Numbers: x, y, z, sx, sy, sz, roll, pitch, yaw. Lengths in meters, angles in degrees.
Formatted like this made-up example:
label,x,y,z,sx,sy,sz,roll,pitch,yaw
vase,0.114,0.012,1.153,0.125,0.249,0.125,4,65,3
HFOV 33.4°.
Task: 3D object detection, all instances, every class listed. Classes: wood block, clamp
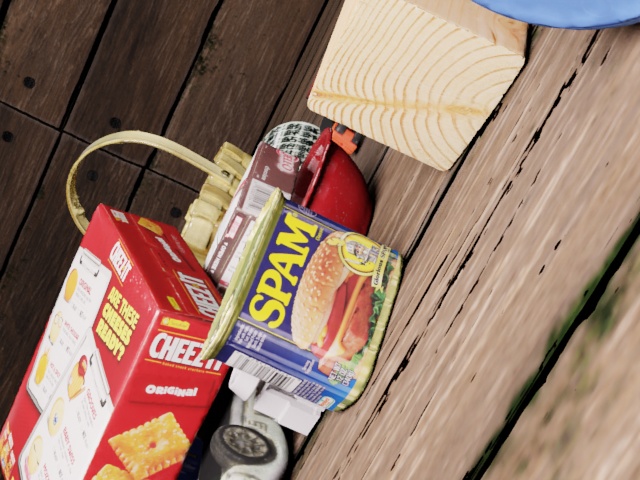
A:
label,x,y,z,sx,sy,sz,roll,pitch,yaw
wood block,0.069,-0.150,0.633,0.206,0.090,0.090,-73,10,-45
clamp,0.041,-0.151,1.026,0.120,0.039,0.171,-53,19,33

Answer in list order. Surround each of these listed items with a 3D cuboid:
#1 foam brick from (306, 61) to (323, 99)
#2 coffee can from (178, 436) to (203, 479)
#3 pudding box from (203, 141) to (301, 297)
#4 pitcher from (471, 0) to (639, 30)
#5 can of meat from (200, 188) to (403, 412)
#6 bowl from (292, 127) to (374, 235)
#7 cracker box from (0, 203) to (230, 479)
label,x,y,z,sx,sy,sz,roll,pitch,yaw
foam brick,0.039,-0.120,0.787,0.051,0.078,0.053,123,170,-53
coffee can,-0.121,0.180,0.830,0.103,0.102,0.140,-102,37,-78
pudding box,-0.052,-0.008,0.778,0.113,0.039,0.090,-75,12,-60
pitcher,0.120,-0.205,0.386,0.149,0.145,0.242,99,-171,-72
can of meat,-0.008,0.035,0.591,0.058,0.084,0.102,-52,14,58
bowl,-0.005,0.001,0.785,0.162,0.055,0.162,-63,8,15
cracker box,-0.143,0.107,0.730,0.214,0.072,0.164,-64,33,14
